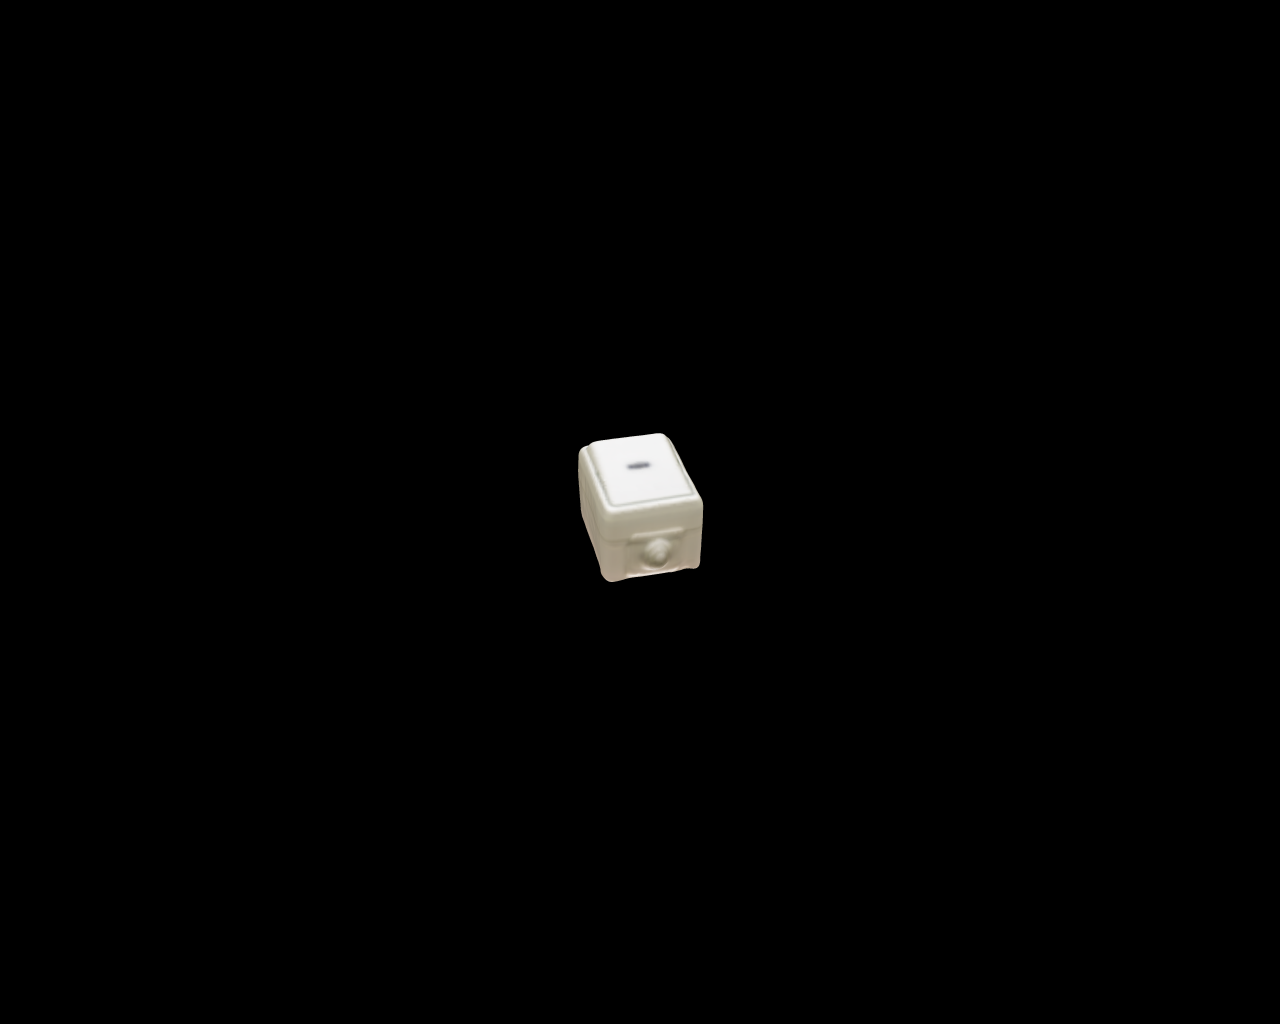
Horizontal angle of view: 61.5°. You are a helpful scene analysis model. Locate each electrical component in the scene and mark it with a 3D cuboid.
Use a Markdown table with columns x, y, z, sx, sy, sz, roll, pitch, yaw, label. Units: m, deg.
| x | y | z | sx | sy | sz | roll | pitch | yaw | label |
| --- | --- | --- | --- | --- | --- | --- | --- | --- | --- |
| 0.001 | -0.003 | 0.650 | 0.062 | 0.061 | 0.096 | -8 | 36 | -11 | electrical component |
